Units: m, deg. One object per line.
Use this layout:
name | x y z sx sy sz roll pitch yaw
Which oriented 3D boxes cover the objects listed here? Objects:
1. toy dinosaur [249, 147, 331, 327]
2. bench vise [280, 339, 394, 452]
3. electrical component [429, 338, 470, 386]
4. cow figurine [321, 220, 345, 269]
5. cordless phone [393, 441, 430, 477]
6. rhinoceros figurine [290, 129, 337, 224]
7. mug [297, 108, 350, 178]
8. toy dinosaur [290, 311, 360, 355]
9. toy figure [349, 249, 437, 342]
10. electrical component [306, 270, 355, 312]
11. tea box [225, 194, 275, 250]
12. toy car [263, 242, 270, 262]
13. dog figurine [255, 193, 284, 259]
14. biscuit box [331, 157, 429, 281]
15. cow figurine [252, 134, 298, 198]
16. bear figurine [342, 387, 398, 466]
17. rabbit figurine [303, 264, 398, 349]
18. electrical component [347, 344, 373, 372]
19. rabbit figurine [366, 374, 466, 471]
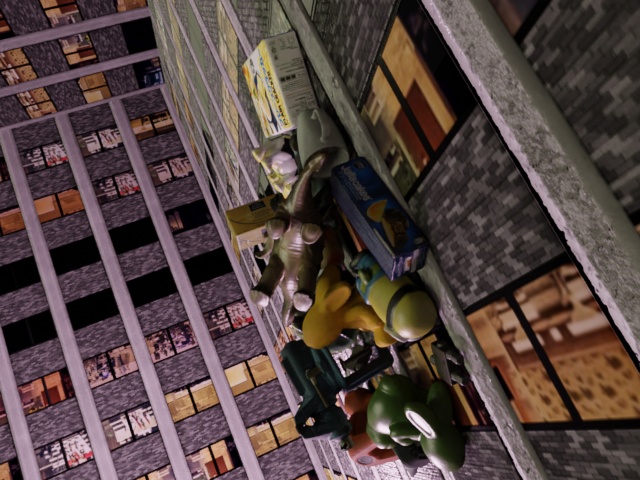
toy dinosaur | -0.040 0.032 0.941 0.199 0.105 0.470 -68 -5 -51
bench vise | 0.045 0.258 0.995 0.224 0.241 0.128 55 166 27
electrical component | 0.188 0.179 0.802 0.094 0.021 0.063 -155 46 -71
cow figurine | -0.002 -0.003 1.126 0.195 0.085 0.127 -127 17 -53
cordless phone | 0.163 0.383 1.055 0.147 0.089 0.184 59 166 34
rhinoceros figurine | -0.014 -0.119 1.016 0.112 0.073 0.190 -150 44 -69
mug | -0.004 -0.176 0.902 0.109 0.081 0.107 84 168 -58
toy dinosaur | 0.011 0.222 1.320 0.192 0.131 0.404 47 168 23
toy figure | 0.110 0.080 0.839 0.089 0.082 0.180 82 163 -46
electrical component | 0.027 0.120 1.114 0.134 0.115 0.058 -134 31 -55
tea box | -0.153 -0.051 1.418 0.098 0.170 0.068 58 163 34
toy car | -0.105 0.027 1.485 0.161 0.103 0.109 65 164 8
dog figurine | -0.069 -0.041 1.340 0.172 0.121 0.190 -55 -17 -74
biscuit box | 0.084 -0.038 0.810 0.062 0.059 0.203 87 156 -52
cow figurine | -0.068 -0.152 1.168 0.068 0.098 0.167 48 173 40
bear figurine | 0.118 0.411 1.238 0.120 0.132 0.196 40 -148 -25
rabbit figurine | 0.047 0.128 0.945 0.122 0.173 0.162 -127 17 -58
electrical component | 0.089 0.277 1.201 0.045 0.078 0.102 34 158 -12
rabbit figurine | 0.176 0.300 0.898 0.170 0.121 0.158 34 138 35
